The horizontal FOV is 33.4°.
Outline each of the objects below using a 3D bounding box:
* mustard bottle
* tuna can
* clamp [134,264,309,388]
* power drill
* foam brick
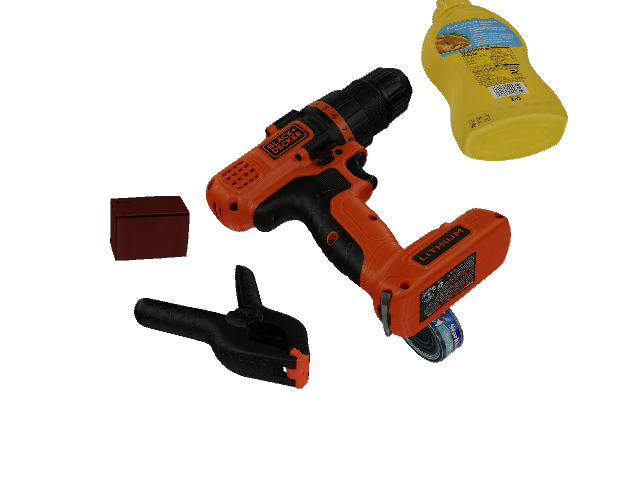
[{"bbox_3d":[0.144,-0.159,0.970,0.096,0.192,0.058,-11,-37,-11],"label":"mustard bottle"},{"bbox_3d":[0.126,0.101,1.258,0.033,0.086,0.086,-36,16,-24],"label":"tuna can"},{"bbox_3d":[-0.061,0.070,0.906,0.172,0.039,0.120,26,41,34],"label":"clamp"},{"bbox_3d":[0.040,-0.033,0.748,0.184,0.057,0.188,-38,56,-19],"label":"power drill"},{"bbox_3d":[-0.182,-0.014,1.132,0.078,0.051,0.053,-3,24,-16],"label":"foam brick"}]
